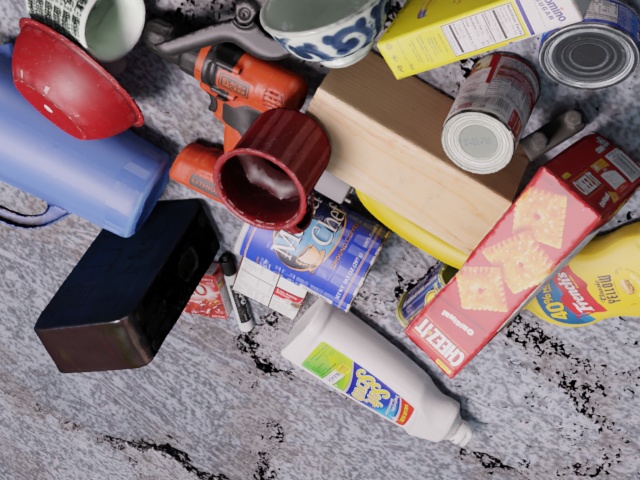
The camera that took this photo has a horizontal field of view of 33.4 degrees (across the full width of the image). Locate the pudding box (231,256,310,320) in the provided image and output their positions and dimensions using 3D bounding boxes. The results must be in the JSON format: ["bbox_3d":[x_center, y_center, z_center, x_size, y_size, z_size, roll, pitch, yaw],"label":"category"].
[{"bbox_3d":[-0.048,0.033,1.251,0.090,0.039,0.114,27,135,4],"label":"pudding box"}]

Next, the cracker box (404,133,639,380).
[{"bbox_3d":[0.187,0.010,0.976,0.072,0.163,0.214,44,123,11],"label":"cracker box"}]

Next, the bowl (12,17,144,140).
[{"bbox_3d":[-0.259,-0.152,1.092,0.162,0.055,0.162,35,166,10],"label":"bowl"}]

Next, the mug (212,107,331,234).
[{"bbox_3d":[-0.035,-0.060,0.994,0.093,0.081,0.117,-8,125,34],"label":"mug"}]

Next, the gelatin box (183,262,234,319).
[{"bbox_3d":[-0.158,0.060,1.340,0.089,0.030,0.073,6,131,23],"label":"gelatin box"}]

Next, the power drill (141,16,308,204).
[{"bbox_3d":[-0.111,-0.131,1.120,0.184,0.057,0.188,27,138,11],"label":"power drill"}]

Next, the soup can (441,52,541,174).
[{"bbox_3d":[0.155,-0.115,0.960,0.068,0.102,0.068,15,134,16],"label":"soup can"}]

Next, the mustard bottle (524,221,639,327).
[{"bbox_3d":[0.264,0.041,1.075,0.192,0.058,0.096,-12,116,36],"label":"mustard bottle"}]

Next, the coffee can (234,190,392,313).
[{"bbox_3d":[-0.008,0.001,1.151,0.140,0.102,0.103,28,137,4],"label":"coffee can"}]

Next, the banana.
[{"bbox_3d":[0.106,-0.015,1.112,0.197,0.037,0.070,36,169,-8],"label":"banana"}]

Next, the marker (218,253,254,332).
[{"bbox_3d":[-0.104,0.065,1.323,0.020,0.020,0.121,6,132,23],"label":"marker"}]

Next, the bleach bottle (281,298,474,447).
[{"bbox_3d":[0.081,0.169,1.289,0.250,0.068,0.103,34,138,-7],"label":"bleach bottle"}]

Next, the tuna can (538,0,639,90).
[{"bbox_3d":[0.229,-0.166,0.905,0.086,0.033,0.086,9,149,5],"label":"tuna can"}]

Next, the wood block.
[{"bbox_3d":[0.087,-0.089,1.029,0.206,0.090,0.090,31,137,-1],"label":"wood block"}]

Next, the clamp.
[{"bbox_3d":[-0.077,-0.210,1.021,0.171,0.039,0.120,24,116,3],"label":"clamp"}]

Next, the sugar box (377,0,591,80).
[{"bbox_3d":[0.142,-0.196,0.900,0.177,0.093,0.048,-16,120,37],"label":"sugar box"}]

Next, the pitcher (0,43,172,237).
[{"bbox_3d":[-0.300,-0.093,1.201,0.243,0.144,0.149,28,138,-2],"label":"pitcher"}]

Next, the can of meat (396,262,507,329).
[{"bbox_3d":[0.149,0.077,1.172,0.102,0.057,0.084,36,134,-7],"label":"can of meat"}]
